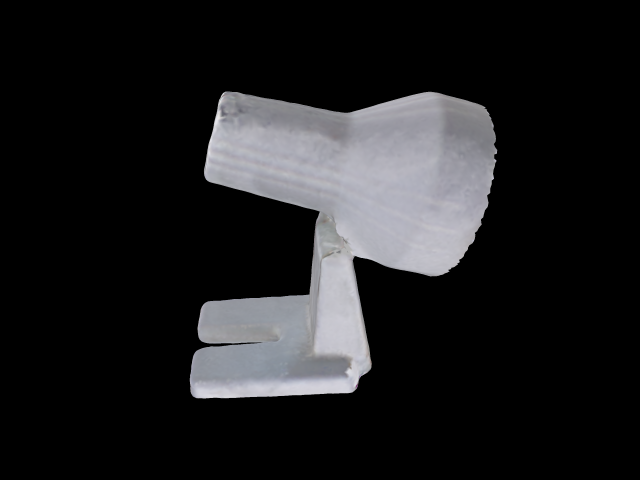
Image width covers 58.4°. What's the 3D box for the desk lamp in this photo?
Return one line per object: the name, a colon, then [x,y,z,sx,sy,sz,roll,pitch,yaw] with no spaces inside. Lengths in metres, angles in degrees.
desk lamp: [0.004,0.001,0.400,0.203,0.214,0.118,-3,32,-4]
